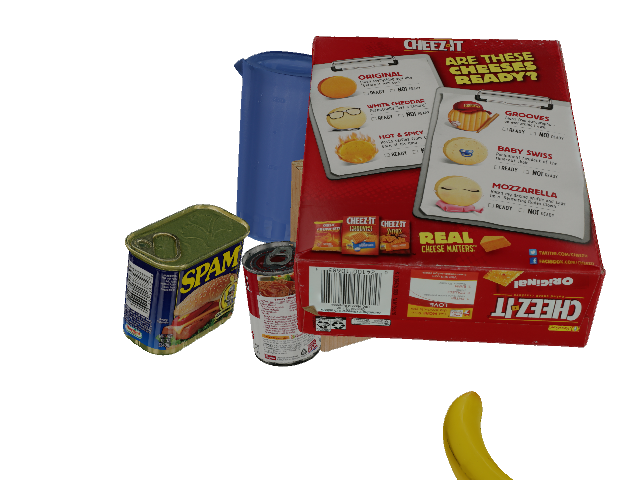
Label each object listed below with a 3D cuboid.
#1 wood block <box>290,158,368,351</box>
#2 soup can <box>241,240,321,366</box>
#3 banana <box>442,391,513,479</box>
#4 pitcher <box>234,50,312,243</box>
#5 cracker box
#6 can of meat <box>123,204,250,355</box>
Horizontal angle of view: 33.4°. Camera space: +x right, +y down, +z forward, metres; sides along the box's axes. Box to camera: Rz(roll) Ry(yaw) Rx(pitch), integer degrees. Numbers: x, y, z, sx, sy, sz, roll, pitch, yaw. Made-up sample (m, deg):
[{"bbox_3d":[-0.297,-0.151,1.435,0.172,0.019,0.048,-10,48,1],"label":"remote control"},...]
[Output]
[{"bbox_3d":[0.022,0.011,1.229,0.090,0.206,0.090,-14,31,-26],"label":"wood block"},{"bbox_3d":[-0.036,0.060,1.021,0.068,0.102,0.068,-5,25,2],"label":"soup can"},{"bbox_3d":[0.151,0.202,1.005,0.069,0.037,0.198,8,23,-20],"label":"banana"},{"bbox_3d":[-0.039,-0.120,1.412,0.144,0.243,0.149,-3,24,-23],"label":"pitcher"},{"bbox_3d":[0.072,-0.037,0.648,0.164,0.072,0.213,2,44,2],"label":"cracker box"},{"bbox_3d":[-0.106,0.030,0.829,0.057,0.084,0.101,27,33,26],"label":"can of meat"}]
